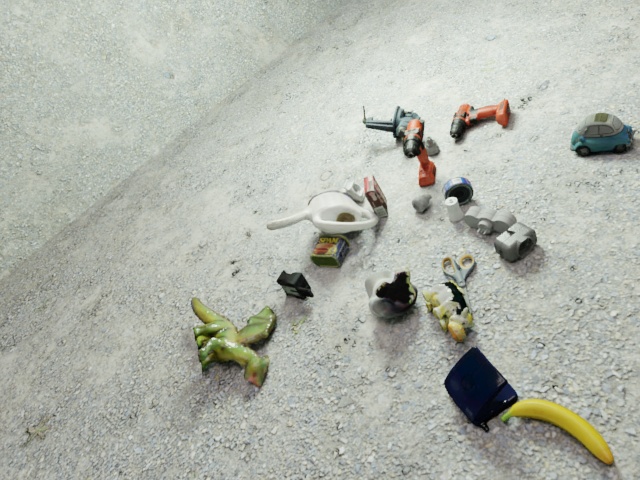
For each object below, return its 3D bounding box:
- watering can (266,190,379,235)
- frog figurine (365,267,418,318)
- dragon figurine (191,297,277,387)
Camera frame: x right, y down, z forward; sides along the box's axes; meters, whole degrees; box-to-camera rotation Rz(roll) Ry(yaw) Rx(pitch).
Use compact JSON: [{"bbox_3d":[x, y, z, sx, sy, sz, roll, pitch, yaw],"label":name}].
[{"bbox_3d":[0.005,-0.081,1.603,0.348,0.102,0.228,0,22,-8],"label":"watering can"},{"bbox_3d":[0.174,0.139,1.338,0.139,0.122,0.158,-56,7,-20],"label":"frog figurine"},{"bbox_3d":[-0.240,0.257,1.470,0.243,0.119,0.419,-15,37,-10],"label":"dragon figurine"}]
